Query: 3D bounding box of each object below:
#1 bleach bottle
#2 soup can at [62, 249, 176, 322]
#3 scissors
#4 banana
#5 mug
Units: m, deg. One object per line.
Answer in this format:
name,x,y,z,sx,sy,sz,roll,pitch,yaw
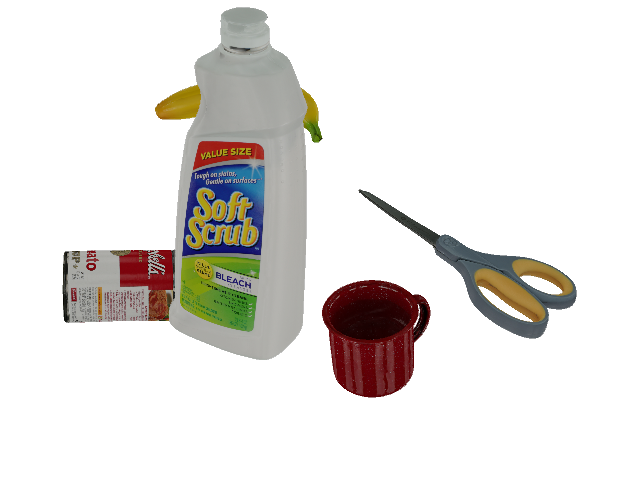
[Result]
bleach bottle,-0.058,-0.039,0.737,0.103,0.251,0.068,19,38,23
soup can,-0.185,0.043,0.989,0.102,0.068,0.068,0,0,-10
scissors,0.120,0.007,0.839,0.096,0.016,0.202,-10,39,-29
banana,-0.083,-0.151,1.173,0.198,0.037,0.069,9,43,18
mug,0.060,0.094,1.053,0.117,0.081,0.093,-27,42,-26
